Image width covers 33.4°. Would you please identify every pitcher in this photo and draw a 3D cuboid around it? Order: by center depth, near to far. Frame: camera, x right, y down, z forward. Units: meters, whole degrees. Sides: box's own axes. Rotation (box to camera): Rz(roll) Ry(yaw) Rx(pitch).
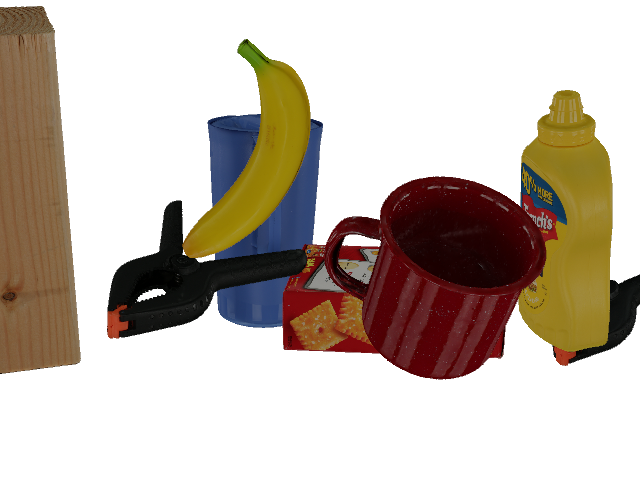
[{"bbox_3d":[-0.066,-0.023,1.248,0.145,0.243,0.148,13,19,38],"label":"pitcher"}]

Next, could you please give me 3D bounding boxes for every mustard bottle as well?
[{"bbox_3d":[0.183,-0.019,0.802,0.058,0.192,0.096,-9,27,-9],"label":"mustard bottle"}]

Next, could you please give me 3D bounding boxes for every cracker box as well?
[{"bbox_3d":[0.077,0.060,1.092,0.214,0.072,0.164,2,16,6],"label":"cracker box"}]

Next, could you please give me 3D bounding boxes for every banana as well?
[{"bbox_3d":[-0.050,-0.059,0.807,0.069,0.198,0.037,19,34,-3],"label":"banana"}]

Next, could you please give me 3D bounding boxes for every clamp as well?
[{"bbox_3d":[0.260,0.046,1.006,0.171,0.039,0.120,-36,42,-27],"label":"clamp"},{"bbox_3d":[-0.136,0.027,1.009,0.165,0.036,0.209,25,37,29],"label":"clamp"}]

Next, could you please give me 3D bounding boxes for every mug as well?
[{"bbox_3d":[0.058,0.021,0.604,0.117,0.082,0.093,15,42,0],"label":"mug"}]

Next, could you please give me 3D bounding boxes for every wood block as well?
[{"bbox_3d":[-0.202,-0.030,0.647,0.090,0.206,0.090,-6,23,-17],"label":"wood block"}]
